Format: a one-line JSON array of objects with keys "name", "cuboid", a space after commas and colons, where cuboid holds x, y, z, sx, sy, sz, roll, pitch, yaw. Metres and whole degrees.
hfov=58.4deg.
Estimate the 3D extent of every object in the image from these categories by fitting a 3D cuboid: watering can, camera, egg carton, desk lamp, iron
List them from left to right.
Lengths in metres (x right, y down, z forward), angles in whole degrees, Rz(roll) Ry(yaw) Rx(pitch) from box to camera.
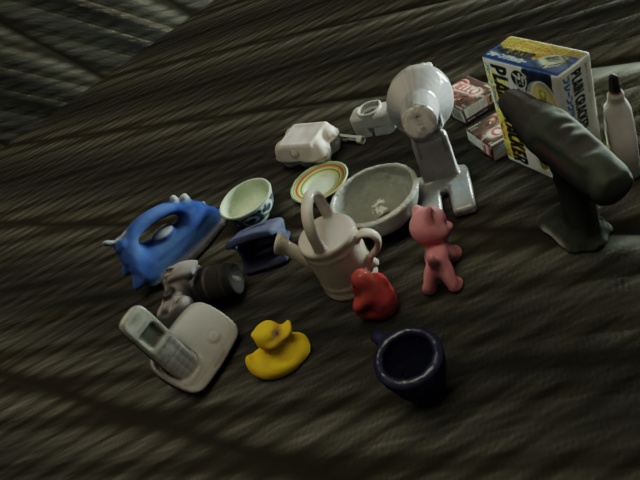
[{"name": "iron", "cuboid": [-0.327, -0.020, 1.220, 0.258, 0.142, 0.118, -42, 39, -15]}, {"name": "camera", "cuboid": [-0.219, 0.092, 1.057, 0.136, 0.101, 0.143, -15, 40, 19]}, {"name": "egg carton", "cuboid": [-0.029, -0.214, 1.299, 0.149, 0.070, 0.107, 3, 49, 36]}, {"name": "watering can", "cuboid": [0.008, 0.005, 0.927, 0.172, 0.195, 0.100, -25, 38, 8]}, {"name": "desk lamp", "cuboid": [0.191, -0.174, 0.990, 0.117, 0.214, 0.203, -17, 40, 17]}]

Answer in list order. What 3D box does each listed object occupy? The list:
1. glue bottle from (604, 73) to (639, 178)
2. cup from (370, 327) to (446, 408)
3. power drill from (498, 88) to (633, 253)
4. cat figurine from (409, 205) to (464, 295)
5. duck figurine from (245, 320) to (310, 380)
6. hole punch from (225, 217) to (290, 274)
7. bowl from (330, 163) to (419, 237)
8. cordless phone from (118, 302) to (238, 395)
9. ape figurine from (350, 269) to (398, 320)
[{"name": "glue bottle", "cuboid": [0.445, -0.174, 0.854, 0.037, 0.174, 0.078, -15, 40, 20]}, {"name": "cup", "cuboid": [0.118, 0.170, 0.751, 0.092, 0.095, 0.117, -43, 39, -16]}, {"name": "power drill", "cuboid": [0.339, -0.091, 0.803, 0.075, 0.209, 0.229, -31, 38, -1]}, {"name": "cat figurine", "cuboid": [0.174, 0.003, 0.882, 0.067, 0.118, 0.128, -14, 41, 21]}, {"name": "duck figurine", "cuboid": [-0.076, 0.164, 0.894, 0.104, 0.086, 0.077, -29, 38, 2]}, {"name": "hole punch", "cuboid": [-0.120, -0.002, 1.105, 0.108, 0.091, 0.101, -18, 39, 16]}, {"name": "bowl", "cuboid": [0.107, -0.058, 1.031, 0.167, 0.075, 0.167, -18, 39, 16]}, {"name": "cordless phone", "cuboid": [-0.230, 0.148, 0.931, 0.093, 0.185, 0.148, 2, 48, 35]}, {"name": "ape figurine", "cuboid": [0.076, 0.078, 0.884, 0.078, 0.092, 0.075, -42, 39, -14]}]
